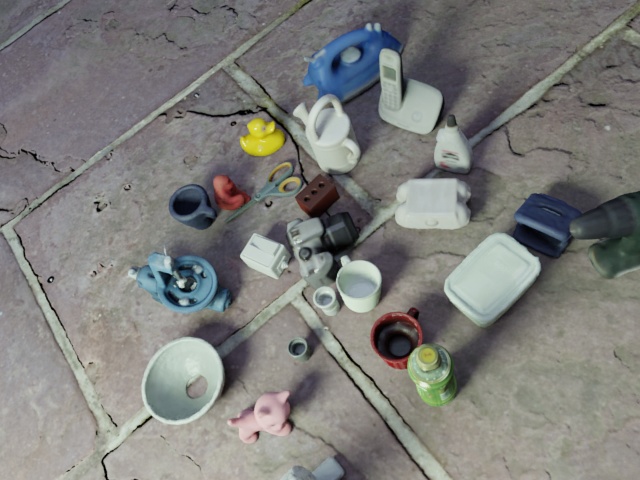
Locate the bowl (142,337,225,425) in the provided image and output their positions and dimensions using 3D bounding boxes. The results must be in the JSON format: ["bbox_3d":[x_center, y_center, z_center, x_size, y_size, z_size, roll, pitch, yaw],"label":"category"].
[{"bbox_3d":[-0.251,0.277,1.106,0.167,0.075,0.167,-6,62,12],"label":"bowl"}]

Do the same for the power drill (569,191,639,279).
[{"bbox_3d":[0.520,-0.014,0.963,0.229,0.209,0.075,-22,60,4],"label":"power drill"}]

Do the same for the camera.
[{"bbox_3d":[0.011,0.004,1.157,0.137,0.101,0.143,-24,60,3],"label":"camera"}]

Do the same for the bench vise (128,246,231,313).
[{"bbox_3d":[-0.304,0.084,1.134,0.207,0.220,0.121,-7,62,12],"label":"bench vise"}]

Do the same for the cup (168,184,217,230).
[{"bbox_3d":[-0.264,-0.060,1.268,0.117,0.095,0.092,20,71,23],"label":"cup"}]

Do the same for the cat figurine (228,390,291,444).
[{"bbox_3d":[-0.102,0.313,1.022,0.127,0.118,0.067,-17,61,7],"label":"cat figurine"}]

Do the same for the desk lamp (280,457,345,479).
[{"bbox_3d":[-0.051,0.429,0.893,0.203,0.214,0.117,-42,61,-8],"label":"desk lamp"}]

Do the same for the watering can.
[{"bbox_3d":[0.014,-0.234,1.222,0.172,0.194,0.101,15,69,22],"label":"watering can"}]

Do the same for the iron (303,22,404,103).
[{"bbox_3d":[0.078,-0.434,1.336,0.258,0.142,0.118,-33,60,-3],"label":"iron"}]

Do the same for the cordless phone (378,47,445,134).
[{"bbox_3d":[0.189,-0.321,1.223,0.147,0.185,0.094,24,73,25],"label":"cordless phone"}]

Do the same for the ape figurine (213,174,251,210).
[{"bbox_3d":[-0.208,-0.112,1.281,0.076,0.092,0.077,-20,60,5],"label":"ape figurine"}]

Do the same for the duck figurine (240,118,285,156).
[{"bbox_3d":[-0.142,-0.248,1.335,0.104,0.086,0.077,-11,61,10],"label":"duck figurine"}]

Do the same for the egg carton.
[{"bbox_3d":[0.227,-0.070,1.153,0.150,0.069,0.107,0,64,15],"label":"egg carton"}]

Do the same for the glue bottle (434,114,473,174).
[{"bbox_3d":[0.265,-0.195,1.146,0.078,0.173,0.037,11,67,21],"label":"glue bottle"}]

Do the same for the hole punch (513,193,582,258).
[{"bbox_3d":[0.423,-0.040,1.071,0.108,0.091,0.101,28,74,26],"label":"hole punch"}]
